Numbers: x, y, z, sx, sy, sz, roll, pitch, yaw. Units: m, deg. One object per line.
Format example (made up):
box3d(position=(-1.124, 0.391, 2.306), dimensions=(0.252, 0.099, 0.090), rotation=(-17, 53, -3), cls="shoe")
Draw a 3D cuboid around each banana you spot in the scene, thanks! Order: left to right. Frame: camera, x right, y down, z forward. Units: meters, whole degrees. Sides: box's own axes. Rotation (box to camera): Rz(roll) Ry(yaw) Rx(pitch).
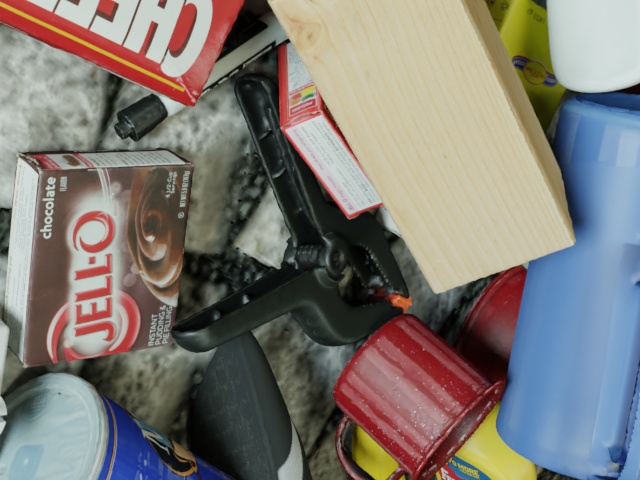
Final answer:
box3d(position=(0.056, 0.175, 0.806), dimensions=(0.069, 0.037, 0.198), rotation=(-26, 124, -30), cls="banana")

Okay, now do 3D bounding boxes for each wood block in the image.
box3d(position=(0.062, -0.083, 0.602), dimensions=(0.091, 0.090, 0.206), rotation=(-21, 121, 19), cls="wood block")

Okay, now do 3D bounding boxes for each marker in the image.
box3d(position=(-0.064, -0.092, 0.595), dimensions=(0.121, 0.020, 0.020), rotation=(-38, 129, -21), cls="marker")

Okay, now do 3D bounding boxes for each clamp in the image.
box3d(position=(-0.004, 0.001, 0.664), dimensions=(0.209, 0.036, 0.164), rotation=(21, 76, -52), cls="clamp")

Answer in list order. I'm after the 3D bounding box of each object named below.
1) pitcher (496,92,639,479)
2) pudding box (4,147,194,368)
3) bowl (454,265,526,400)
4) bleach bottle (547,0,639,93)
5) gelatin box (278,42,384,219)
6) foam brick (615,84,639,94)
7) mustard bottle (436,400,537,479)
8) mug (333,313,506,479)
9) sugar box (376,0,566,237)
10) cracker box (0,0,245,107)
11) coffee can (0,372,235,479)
box3d(position=(0.199, 0.032, 0.699), dimensions=(0.144, 0.149, 0.243), rotation=(-11, 112, -42), cls="pitcher")
box3d(position=(-0.121, 0.008, 0.578), dimensions=(0.089, 0.039, 0.113), rotation=(-6, 113, -38), cls="pudding box")
box3d(position=(0.179, 0.096, 0.864), dimensions=(0.161, 0.055, 0.162), rotation=(-18, 120, -35), cls="bowl")
box3d(position=(0.237, -0.156, 0.760), dimensions=(0.250, 0.068, 0.102), rotation=(-11, 97, -57), cls="bleach bottle")
box3d(position=(0.009, -0.068, 0.632), dimensions=(0.030, 0.073, 0.089), rotation=(-21, 135, 20), cls="gelatin box")
box3d(position=(0.240, -0.088, 0.836), dimensions=(0.052, 0.051, 0.078), rotation=(-18, 120, -35), cls="foam brick")
box3d(position=(0.124, 0.173, 0.822), dimensions=(0.058, 0.096, 0.191), rotation=(-35, 128, -22), cls="mustard bottle")
box3d(position=(0.056, 0.113, 0.715), dimensions=(0.117, 0.081, 0.093), rotation=(-53, 160, 9), cls="mug")
box3d(position=(0.112, -0.076, 0.735), dimensions=(0.093, 0.048, 0.176), rotation=(16, 97, -44), cls="sugar box")
box3d(position=(-0.090, -0.191, 0.488), dimensions=(0.163, 0.072, 0.214), rotation=(21, 95, -41), cls="cracker box")
box3d(position=(-0.118, 0.151, 0.600), dimensions=(0.102, 0.103, 0.140), rotation=(-53, 134, -9), cls="coffee can")
